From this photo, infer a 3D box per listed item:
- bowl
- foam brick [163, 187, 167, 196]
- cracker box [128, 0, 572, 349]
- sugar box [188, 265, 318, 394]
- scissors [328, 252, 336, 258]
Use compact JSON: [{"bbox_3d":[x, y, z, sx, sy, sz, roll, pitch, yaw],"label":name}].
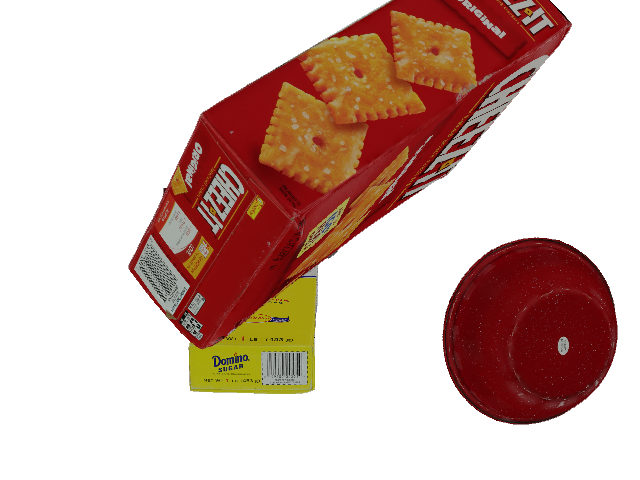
[{"bbox_3d":[0.185,0.081,0.879,0.162,0.162,0.055,0,7,-16],"label":"bowl"},{"bbox_3d":[-0.132,-0.023,1.149,0.078,0.051,0.053,1,27,-8],"label":"foam brick"},{"bbox_3d":[0.014,-0.047,0.565,0.213,0.072,0.164,-35,-9,-32],"label":"cracker box"},{"bbox_3d":[-0.049,0.062,0.854,0.093,0.048,0.176,1,23,0],"label":"sugar box"},{"bbox_3d":[0.071,-0.074,0.904,0.096,0.202,0.016,10,-11,21],"label":"scissors"}]
